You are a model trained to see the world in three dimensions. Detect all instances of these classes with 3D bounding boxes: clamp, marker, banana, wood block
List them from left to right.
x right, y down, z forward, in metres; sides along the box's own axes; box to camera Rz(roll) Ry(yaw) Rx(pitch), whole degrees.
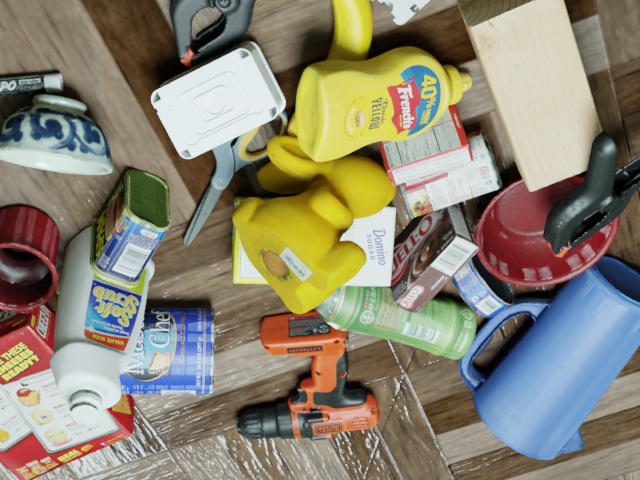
[{"bbox_3d":[-0.317,-0.152,1.059,0.121,0.020,0.020,-5,128,-3],"label":"marker"},{"bbox_3d":[-0.097,-0.241,1.001,0.120,0.039,0.172,32,118,-25],"label":"clamp"},{"bbox_3d":[0.013,-0.184,1.060,0.069,0.037,0.198,7,127,-5],"label":"banana"},{"bbox_3d":[0.212,-0.163,1.063,0.091,0.090,0.206,-21,126,10],"label":"wood block"},{"bbox_3d":[0.286,-0.051,1.086,0.164,0.036,0.210,-5,148,-38],"label":"clamp"}]

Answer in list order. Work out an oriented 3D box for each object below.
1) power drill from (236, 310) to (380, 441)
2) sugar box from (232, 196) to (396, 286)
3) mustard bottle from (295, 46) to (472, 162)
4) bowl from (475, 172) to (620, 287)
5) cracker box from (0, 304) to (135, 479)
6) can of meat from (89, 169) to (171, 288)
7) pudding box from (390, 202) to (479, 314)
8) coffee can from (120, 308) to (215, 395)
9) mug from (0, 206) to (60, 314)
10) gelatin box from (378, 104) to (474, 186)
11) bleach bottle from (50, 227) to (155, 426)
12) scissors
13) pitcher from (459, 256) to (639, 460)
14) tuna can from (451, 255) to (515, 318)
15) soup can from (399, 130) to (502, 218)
[{"bbox_3d":[-0.024,0.174,1.323,0.184,0.057,0.187,-8,130,2],"label":"power drill"},{"bbox_3d":[-0.008,0.002,1.179,0.176,0.048,0.093,2,103,-10],"label":"sugar box"},{"bbox_3d":[0.070,-0.141,1.057,0.191,0.058,0.096,-16,128,-27],"label":"mustard bottle"},{"bbox_3d":[0.248,-0.025,1.195,0.162,0.055,0.162,-3,128,-4],"label":"bowl"},{"bbox_3d":[-0.349,0.181,1.283,0.164,0.072,0.213,-25,125,12],"label":"cracker box"},{"bbox_3d":[-0.199,-0.014,1.128,0.057,0.102,0.084,23,120,-24],"label":"can of meat"},{"bbox_3d":[0.121,0.013,1.190,0.039,0.090,0.114,28,119,-27],"label":"pudding box"},{"bbox_3d":[-0.194,0.128,1.237,0.140,0.103,0.103,1,128,-7],"label":"coffee can"},{"bbox_3d":[-0.324,0.026,1.157,0.093,0.081,0.117,-6,128,-2],"label":"mug"},{"bbox_3d":[0.106,-0.102,1.107,0.089,0.073,0.030,-18,141,7],"label":"gelatin box"},{"bbox_3d":[-0.228,0.095,1.113,0.068,0.251,0.102,-38,122,21],"label":"bleach bottle"},{"bbox_3d":[-0.117,-0.080,1.139,0.096,0.016,0.202,35,116,-26],"label":"scissors"},{"bbox_3d":[0.291,0.133,1.287,0.149,0.145,0.243,10,124,-34],"label":"pitcher"},{"bbox_3d":[0.184,0.047,1.225,0.034,0.086,0.086,-38,122,23],"label":"tuna can"},{"bbox_3d":[0.135,-0.071,1.140,0.102,0.068,0.068,-19,127,8],"label":"soup can"}]
